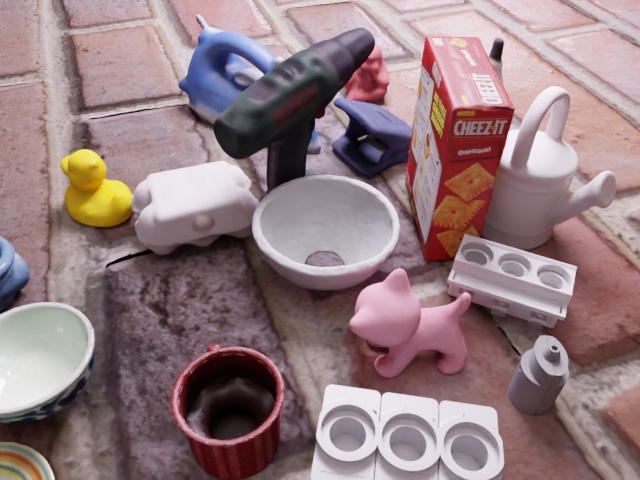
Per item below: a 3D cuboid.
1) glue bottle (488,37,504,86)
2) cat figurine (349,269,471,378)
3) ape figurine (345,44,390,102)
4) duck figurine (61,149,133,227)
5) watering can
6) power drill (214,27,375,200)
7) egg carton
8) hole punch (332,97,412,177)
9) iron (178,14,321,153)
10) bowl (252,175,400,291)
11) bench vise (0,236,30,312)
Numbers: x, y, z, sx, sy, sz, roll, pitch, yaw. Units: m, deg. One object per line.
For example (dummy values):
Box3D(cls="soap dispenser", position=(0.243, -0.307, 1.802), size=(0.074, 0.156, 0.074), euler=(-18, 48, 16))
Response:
Box3D(cls="glue bottle", position=(0.233, -0.203, 0.810), size=(0.037, 0.173, 0.078), euler=(-16, 47, -17))
Box3D(cls="cat figurine", position=(0.086, 0.076, 0.557), size=(0.128, 0.118, 0.067), euler=(-5, 44, -7))
Box3D(cls="ape figurine", position=(0.081, -0.277, 0.940), size=(0.077, 0.092, 0.076), euler=(30, 51, 27))
Box3D(cls="duck figurine", position=(-0.284, -0.071, 0.722), size=(0.104, 0.086, 0.078), euler=(25, 49, 22))
Box3D(cls="watering can", position=(0.257, -0.087, 0.675), size=(0.172, 0.194, 0.101), euler=(18, 47, 17))
Box3D(cls="power drill", position=(-0.022, -0.132, 0.704), size=(0.075, 0.208, 0.230), euler=(35, 53, 30))
Box3D(cls="egg carton", position=(-0.152, -0.039, 0.704), size=(0.150, 0.069, 0.107), euler=(-14, 46, -15))
Box3D(cls="hole punch", position=(0.078, -0.161, 0.821), size=(0.101, 0.091, 0.108), euler=(-24, 50, -24))
Box3D(cls="iron", position=(-0.098, -0.239, 0.860), size=(0.257, 0.141, 0.119), euler=(29, 51, 26))
Box3D(cls="bowl", position=(0.006, 0.002, 0.662), size=(0.167, 0.075, 0.167), euler=(1, 44, -1))
Box3D(cls="bench vise", position=(-0.364, 0.034, 0.514), size=(0.121, 0.220, 0.207), euler=(2, 44, 1))
